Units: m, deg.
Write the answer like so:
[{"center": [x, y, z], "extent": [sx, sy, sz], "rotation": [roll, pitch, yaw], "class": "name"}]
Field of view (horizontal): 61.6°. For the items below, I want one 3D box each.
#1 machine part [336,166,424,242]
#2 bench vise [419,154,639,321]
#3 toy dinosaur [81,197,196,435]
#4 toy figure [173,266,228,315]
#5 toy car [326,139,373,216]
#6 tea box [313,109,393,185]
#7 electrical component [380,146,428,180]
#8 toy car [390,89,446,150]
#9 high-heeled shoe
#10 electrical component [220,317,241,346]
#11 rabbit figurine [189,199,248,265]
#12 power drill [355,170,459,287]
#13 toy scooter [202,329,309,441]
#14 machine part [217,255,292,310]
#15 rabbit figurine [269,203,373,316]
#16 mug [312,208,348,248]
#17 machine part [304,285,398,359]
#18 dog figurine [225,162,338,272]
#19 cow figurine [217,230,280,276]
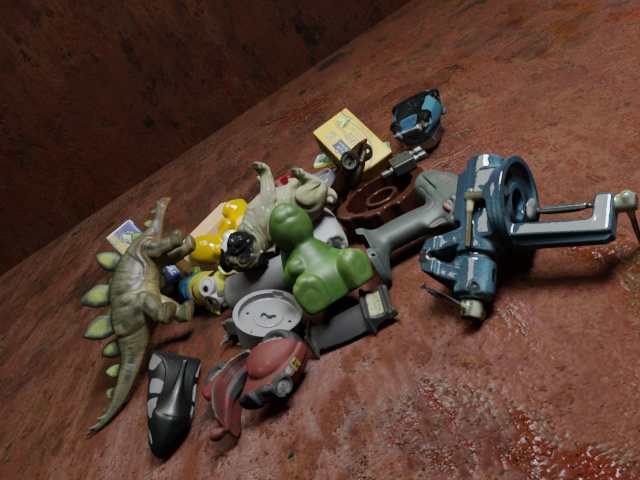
[{"center": [0.120, -0.068, 0.993], "extent": [0.179, 0.056, 0.179], "rotation": [-28, 23, 13], "class": "machine part"}, {"center": [0.239, -0.011, 0.637], "extent": [0.241, 0.128, 0.223], "rotation": [-6, 53, 41], "class": "bench vise"}, {"center": [-0.349, 0.126, 1.030], "extent": [0.199, 0.105, 0.471], "rotation": [-5, 65, 16], "class": "toy dinosaur"}, {"center": [-0.235, 0.098, 1.116], "extent": [0.180, 0.082, 0.089], "rotation": [-8, 37, 49], "class": "toy figure"}, {"center": [0.047, -0.111, 1.075], "extent": [0.202, 0.053, 0.089], "rotation": [-58, -12, 31], "class": "toy car"}, {"center": [0.074, -0.197, 1.177], "extent": [0.098, 0.068, 0.170], "rotation": [-38, 61, -6], "class": "tea box"}, {"center": [0.154, -0.144, 1.005], "extent": [0.094, 0.021, 0.063], "rotation": [-29, 22, 6], "class": "electrical component"}, {"center": [0.214, -0.242, 1.135], "extent": [0.109, 0.102, 0.162], "rotation": [-20, 31, 29], "class": "toy car"}, {"center": [-0.251, 0.261, 0.884], "extent": [0.249, 0.086, 0.145], "rotation": [155, 128, -68], "class": "high-heeled shoe"}, {"center": [-0.129, 0.152, 0.927], "extent": [0.102, 0.045, 0.078], "rotation": [-9, 6, 40], "class": "electrical component"}, {"center": [-0.204, 0.011, 1.193], "extent": [0.173, 0.121, 0.163], "rotation": [-22, 42, -20], "class": "rabbit figurine"}, {"center": [0.165, -0.018, 0.812], "extent": [0.207, 0.085, 0.232], "rotation": [-36, 32, 7], "class": "power drill"}, {"center": [-0.098, 0.206, 0.744], "extent": [0.184, 0.075, 0.135], "rotation": [-29, 24, 21], "class": "toy scooter"}, {"center": [-0.087, 0.075, 0.971], "extent": [0.243, 0.079, 0.079], "rotation": [-22, 27, 24], "class": "machine part"}, {"center": [-0.014, 0.018, 0.829], "extent": [0.121, 0.170, 0.159], "rotation": [-31, -4, -7], "class": "rabbit figurine"}, {"center": [-0.002, -0.003, 1.001], "extent": [0.109, 0.080, 0.107], "rotation": [-31, 30, -10], "class": "mug"}, {"center": [0.043, 0.116, 0.776], "extent": [0.139, 0.039, 0.084], "rotation": [-29, 33, 8], "class": "machine part"}, {"center": [-0.069, -0.023, 0.954], "extent": [0.172, 0.121, 0.190], "rotation": [8, 76, 12], "class": "dog figurine"}, {"center": [-0.113, 0.030, 1.052], "extent": [0.167, 0.068, 0.098], "rotation": [-1, 40, 7], "class": "cow figurine"}]
